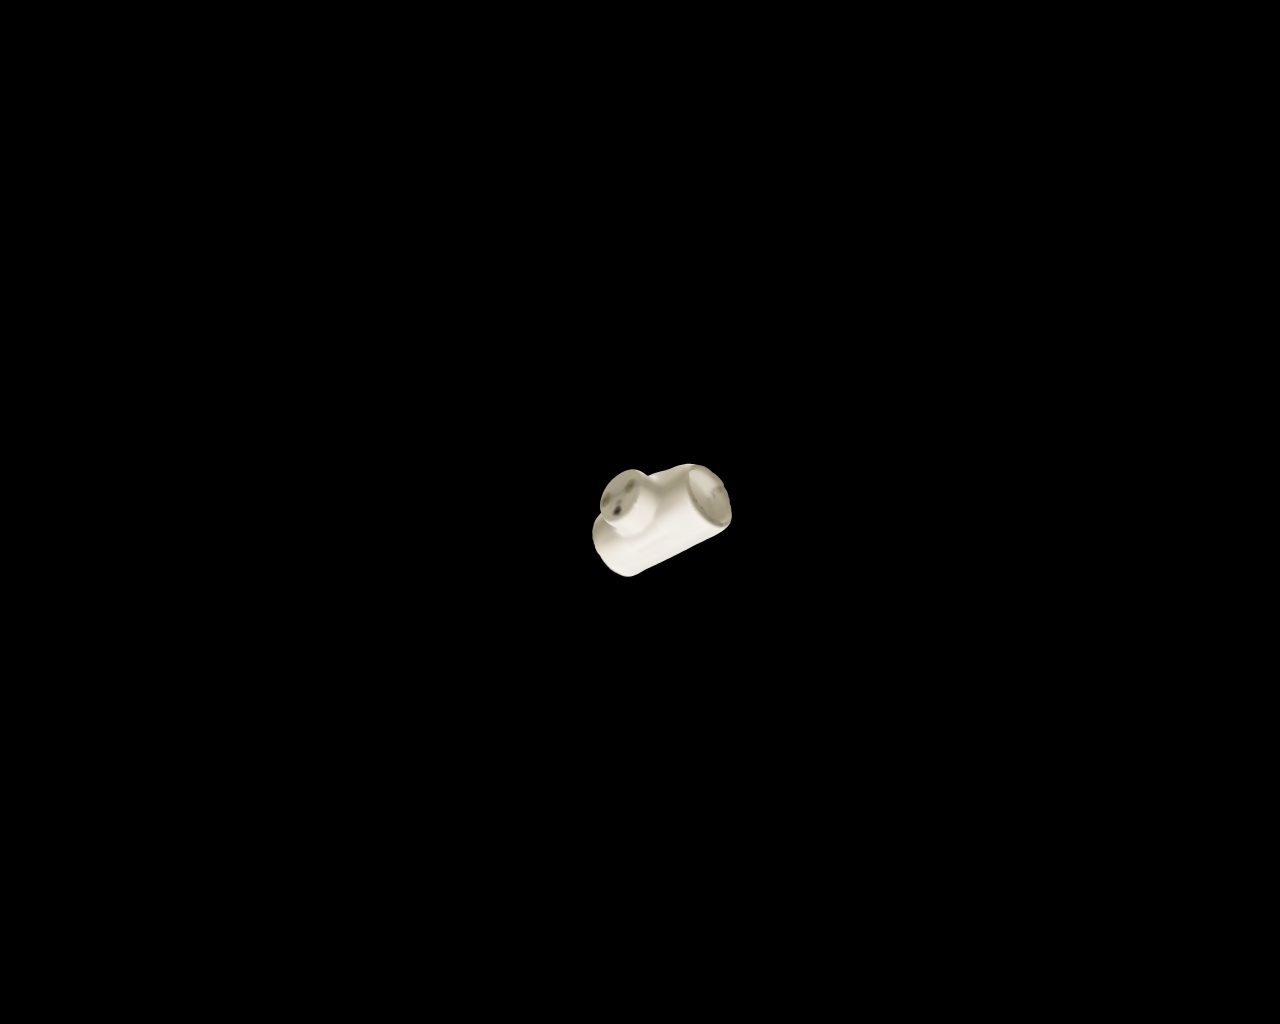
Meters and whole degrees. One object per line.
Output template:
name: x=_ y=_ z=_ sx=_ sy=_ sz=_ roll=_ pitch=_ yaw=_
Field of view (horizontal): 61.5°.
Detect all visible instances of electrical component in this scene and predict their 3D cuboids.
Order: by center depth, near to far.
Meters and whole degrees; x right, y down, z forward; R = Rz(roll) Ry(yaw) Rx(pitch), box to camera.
electrical component: x=0.001 y=-0.003 z=0.650 sx=0.077 sy=0.043 sz=0.079 roll=-29 pitch=-46 yaw=33
